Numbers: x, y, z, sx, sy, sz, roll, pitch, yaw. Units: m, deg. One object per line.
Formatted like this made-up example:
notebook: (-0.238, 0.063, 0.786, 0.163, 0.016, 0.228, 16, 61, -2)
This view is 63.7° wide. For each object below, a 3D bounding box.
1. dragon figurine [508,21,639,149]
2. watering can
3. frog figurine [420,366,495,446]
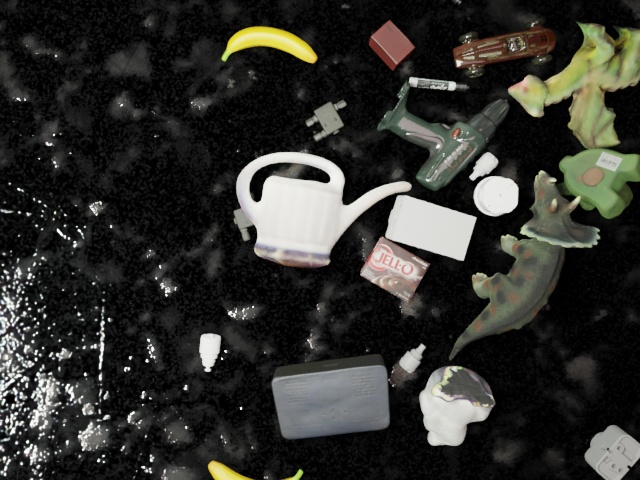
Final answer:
dragon figurine: (0.571, -0.298, 1.015, 0.410, 0.124, 0.239, 3, 109, -11)
watering can: (0.003, -0.051, 1.023, 0.347, 0.104, 0.224, 9, 92, -8)
frog figurine: (0.267, 0.334, 1.026, 0.137, 0.125, 0.155, -1, 128, -6)
